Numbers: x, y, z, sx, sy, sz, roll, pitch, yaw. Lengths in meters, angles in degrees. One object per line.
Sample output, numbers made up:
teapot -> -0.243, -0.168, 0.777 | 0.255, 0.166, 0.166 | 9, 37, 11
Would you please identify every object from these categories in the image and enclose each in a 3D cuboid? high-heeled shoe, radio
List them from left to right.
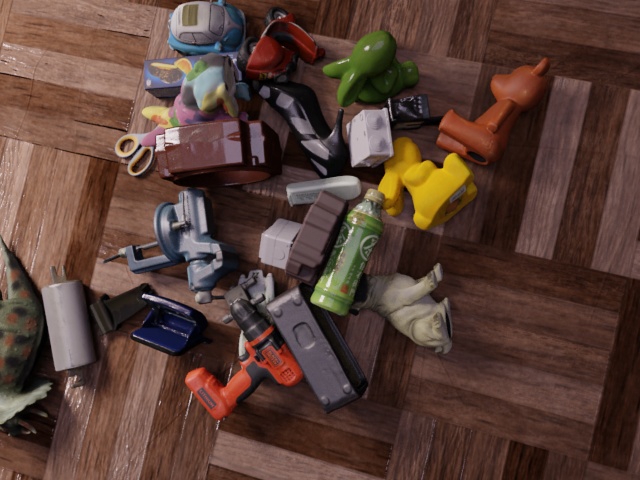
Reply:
high-heeled shoe -> -0.046, -0.217, 1.039 | 0.249, 0.086, 0.145 | 30, 123, 26
radio -> -0.003, 0.187, 0.964 | 0.073, 0.131, 0.229 | -32, 83, 8

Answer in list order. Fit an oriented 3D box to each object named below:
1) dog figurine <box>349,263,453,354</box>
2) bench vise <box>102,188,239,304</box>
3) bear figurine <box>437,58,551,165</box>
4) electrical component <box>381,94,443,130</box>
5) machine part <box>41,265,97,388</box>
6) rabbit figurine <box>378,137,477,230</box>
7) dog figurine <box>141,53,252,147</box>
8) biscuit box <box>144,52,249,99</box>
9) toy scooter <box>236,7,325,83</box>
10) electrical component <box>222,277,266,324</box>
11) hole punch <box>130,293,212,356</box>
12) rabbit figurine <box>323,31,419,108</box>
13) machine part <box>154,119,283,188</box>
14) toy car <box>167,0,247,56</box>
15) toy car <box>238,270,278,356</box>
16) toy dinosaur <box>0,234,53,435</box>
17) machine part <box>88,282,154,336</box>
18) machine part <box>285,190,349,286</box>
dog figurine -> 0.134, 0.131, 0.975 | 0.191, 0.121, 0.172 | -12, 82, 21
bench vise -> -0.275, 0.024, 1.019 | 0.241, 0.129, 0.223 | -13, 90, 18
bear figurine -> 0.309, -0.237, 0.950 | 0.132, 0.120, 0.195 | 29, 90, 12
electrical component -> 0.175, -0.233, 0.988 | 0.119, 0.075, 0.047 | -8, 87, -5
machine part -> -0.496, 0.169, 1.065 | 0.079, 0.079, 0.243 | -14, 85, 7
rabbit figurine -> 0.178, -0.107, 0.979 | 0.162, 0.122, 0.173 | -44, 68, 13
dog figurine -> -0.244, -0.242, 0.991 | 0.219, 0.191, 0.108 | -12, 70, 11
biscuit box -> -0.242, -0.325, 1.062 | 0.203, 0.059, 0.062 | -3, 86, 8
toy scooter -> -0.067, -0.357, 1.020 | 0.135, 0.075, 0.184 | 28, 61, -3
electrical component -> -0.148, 0.113, 0.991 | 0.094, 0.021, 0.063 | -34, 77, 10
hole punch -> -0.277, 0.149, 1.013 | 0.142, 0.116, 0.092 | 15, 96, 10
rabbit figurine -> 0.086, -0.316, 0.959 | 0.159, 0.170, 0.121 | -26, 83, 5
machine part -> -0.177, -0.149, 0.972 | 0.202, 0.201, 0.087 | -5, 89, 8
toy car -> -0.229, -0.418, 1.046 | 0.162, 0.103, 0.109 | 5, 87, 6
toy car -> -0.117, 0.157, 1.020 | 0.074, 0.056, 0.201 | -3, 87, 8
toy dinosaur -> -0.608, 0.197, 1.065 | 0.192, 0.131, 0.404 | 9, 84, -4
machine part -> -0.394, 0.131, 1.072 | 0.139, 0.039, 0.084 | -25, 78, 8
machine part -> -0.002, -0.003, 0.958 | 0.056, 0.179, 0.179 | 24, 91, 5
